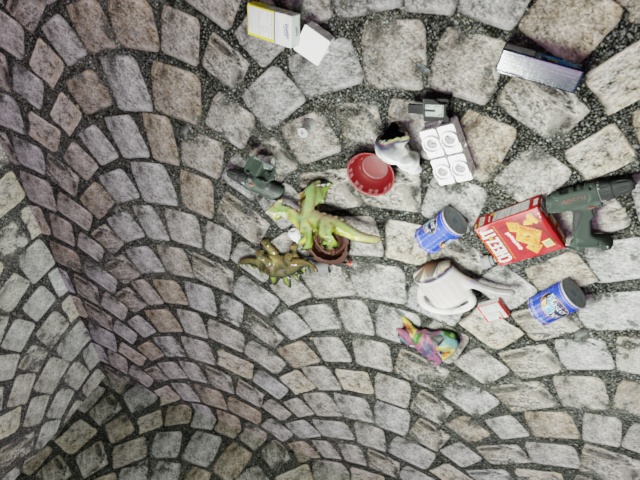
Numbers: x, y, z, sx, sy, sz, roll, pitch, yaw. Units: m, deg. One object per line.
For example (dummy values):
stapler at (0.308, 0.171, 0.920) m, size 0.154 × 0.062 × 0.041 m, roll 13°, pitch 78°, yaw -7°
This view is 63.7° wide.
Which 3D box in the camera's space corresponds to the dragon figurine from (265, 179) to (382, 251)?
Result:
dragon figurine at (0.005, -0.091, 1.801) m, size 0.409 × 0.123 × 0.242 m, roll -5°, pitch 94°, yaw 17°

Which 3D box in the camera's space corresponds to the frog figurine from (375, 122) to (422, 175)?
frog figurine at (0.237, -0.258, 1.568) m, size 0.139 × 0.124 × 0.156 m, roll 35°, pitch 157°, yaw 49°

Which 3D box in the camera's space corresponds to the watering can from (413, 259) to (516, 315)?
watering can at (0.469, 0.157, 1.774) m, size 0.343 × 0.106 × 0.222 m, roll -24°, pitch 112°, yaw 40°
